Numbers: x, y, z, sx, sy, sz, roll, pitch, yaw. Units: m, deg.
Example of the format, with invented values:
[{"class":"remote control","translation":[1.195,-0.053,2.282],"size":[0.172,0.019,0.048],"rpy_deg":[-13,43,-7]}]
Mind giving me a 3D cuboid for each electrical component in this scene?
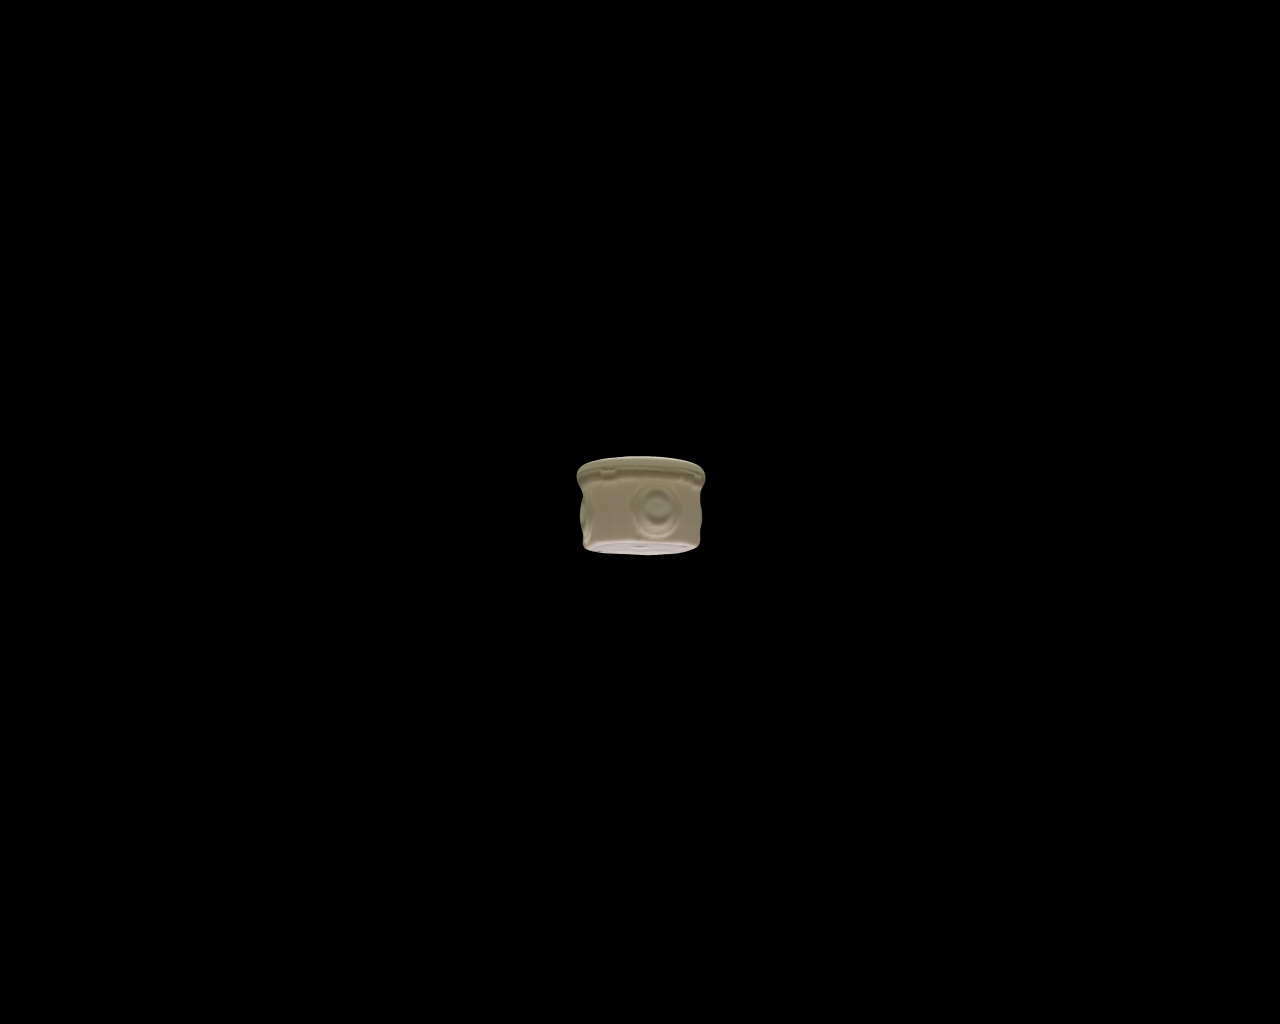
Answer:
[{"class":"electrical component","translation":[0.001,-0.003,0.650],"size":[0.080,0.051,0.080],"rpy_deg":[0,-9,0]}]
